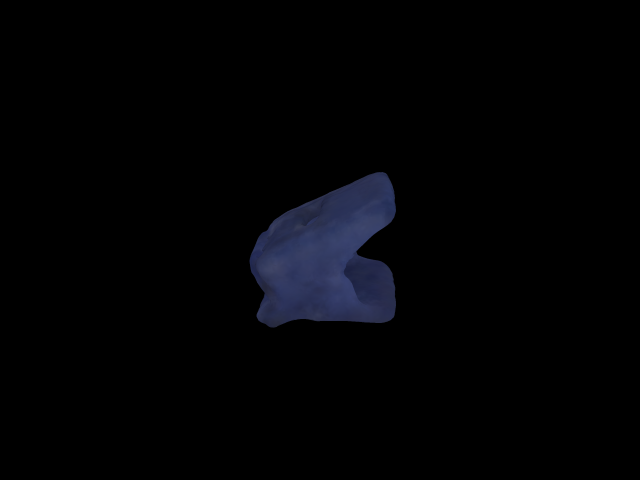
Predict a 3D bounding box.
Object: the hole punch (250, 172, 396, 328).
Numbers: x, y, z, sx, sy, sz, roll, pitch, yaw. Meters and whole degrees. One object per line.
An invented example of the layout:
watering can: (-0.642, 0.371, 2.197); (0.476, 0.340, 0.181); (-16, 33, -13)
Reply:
hole punch: (0.004, 0.001, 0.400); (0.101, 0.091, 0.108); (1, 19, 3)
